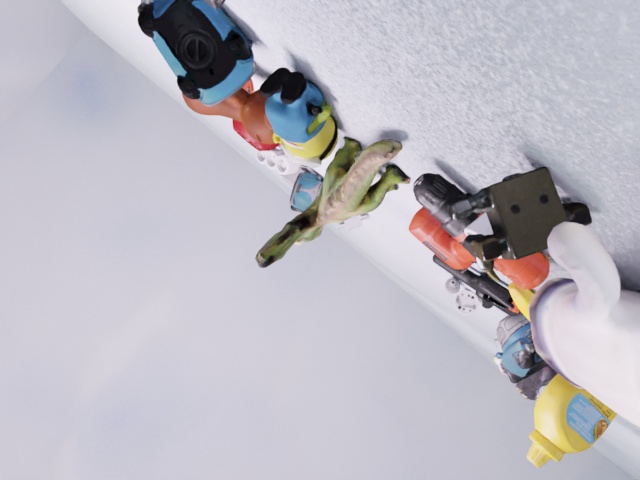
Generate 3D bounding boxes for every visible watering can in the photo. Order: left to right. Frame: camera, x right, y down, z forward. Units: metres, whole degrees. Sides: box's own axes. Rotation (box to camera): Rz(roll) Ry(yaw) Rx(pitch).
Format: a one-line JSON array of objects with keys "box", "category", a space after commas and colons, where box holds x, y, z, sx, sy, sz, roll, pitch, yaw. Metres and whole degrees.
[{"box": [0.260, 0.083, 0.433, 0.345, 0.104, 0.225, 40, 179, -13], "category": "watering can"}]

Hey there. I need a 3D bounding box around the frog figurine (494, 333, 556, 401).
[{"box": [0.430, 0.225, 1.067, 0.138, 0.120, 0.162, 31, -148, 7], "category": "frog figurine"}]

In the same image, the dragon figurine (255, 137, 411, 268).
[{"box": [0.002, -0.039, 0.769, 0.122, 0.243, 0.410, 44, 180, 1], "category": "dragon figurine"}]
